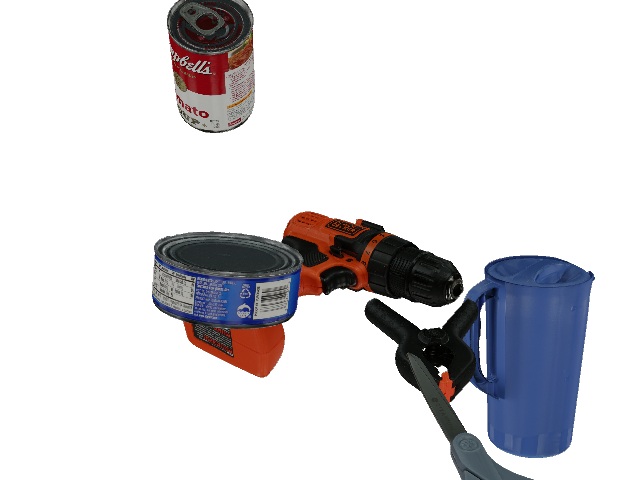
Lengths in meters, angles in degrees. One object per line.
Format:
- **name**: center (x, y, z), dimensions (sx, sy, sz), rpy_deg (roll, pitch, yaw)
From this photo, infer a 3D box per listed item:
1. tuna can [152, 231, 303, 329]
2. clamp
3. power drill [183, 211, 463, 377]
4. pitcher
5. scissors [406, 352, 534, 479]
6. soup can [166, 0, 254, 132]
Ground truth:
- **tuna can**: center (-0.054, 0.022, 0.615), dimensions (0.086, 0.034, 0.086), rpy_deg (6, 14, -2)
- **clamp**: center (0.121, 0.104, 1.077), dimensions (0.120, 0.039, 0.171), rpy_deg (-9, 31, -9)
- **power drill**: center (-0.004, 0.041, 0.863), dimensions (0.185, 0.057, 0.187), rpy_deg (18, 32, 42)
- **pitcher**: center (0.261, 0.148, 1.353), dimensions (0.149, 0.243, 0.144), rpy_deg (5, 16, 18)
- **scissors**: center (0.108, 0.131, 0.635), dimensions (0.096, 0.016, 0.201), rpy_deg (2, 32, -3)
- **soup can**: center (-0.088, -0.145, 0.875), dimensions (0.068, 0.068, 0.102), rpy_deg (0, -32, -3)
